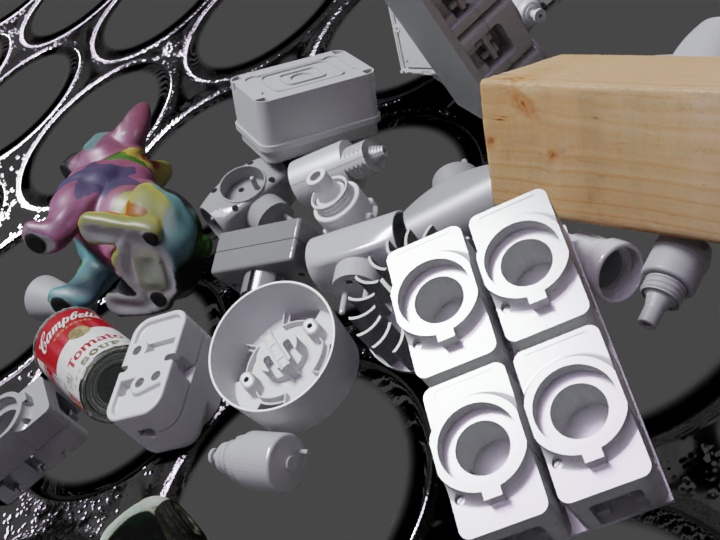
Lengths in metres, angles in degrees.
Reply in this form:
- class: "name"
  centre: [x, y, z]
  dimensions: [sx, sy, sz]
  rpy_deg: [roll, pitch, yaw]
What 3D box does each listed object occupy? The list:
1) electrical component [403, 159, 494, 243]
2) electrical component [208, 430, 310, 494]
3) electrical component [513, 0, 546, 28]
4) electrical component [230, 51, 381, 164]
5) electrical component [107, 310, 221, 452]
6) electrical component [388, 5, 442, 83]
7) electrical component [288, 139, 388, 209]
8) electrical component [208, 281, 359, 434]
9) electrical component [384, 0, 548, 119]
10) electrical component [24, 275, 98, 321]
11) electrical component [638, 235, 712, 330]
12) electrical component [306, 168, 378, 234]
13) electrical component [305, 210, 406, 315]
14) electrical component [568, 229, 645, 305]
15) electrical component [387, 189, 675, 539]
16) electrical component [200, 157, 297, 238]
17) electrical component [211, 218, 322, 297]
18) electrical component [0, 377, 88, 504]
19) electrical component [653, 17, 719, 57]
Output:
- class: "electrical component"
  centre: [0.073, -0.052, 0.782]
  dimensions: [0.077, 0.044, 0.079]
  rpy_deg: [-27, 40, 18]
- class: "electrical component"
  centre: [-0.072, 0.129, 0.730]
  dimensions: [0.078, 0.040, 0.040]
  rpy_deg: [-3, 51, 39]
- class: "electrical component"
  centre: [0.128, -0.222, 0.909]
  dimensions: [0.040, 0.040, 0.078]
  rpy_deg: [-45, 38, -6]
- class: "electrical component"
  centre: [-0.047, -0.142, 0.931]
  dimensions: [0.113, 0.057, 0.078]
  rpy_deg: [-19, 33, -19]
- class: "electrical component"
  centre: [-0.144, 0.087, 0.818]
  dimensions: [0.054, 0.059, 0.095]
  rpy_deg: [-16, 44, 29]
- class: "electrical component"
  centre: [0.069, -0.207, 0.913]
  dimensions: [0.061, 0.096, 0.062]
  rpy_deg: [-30, 28, -34]
- class: "electrical component"
  centre: [-0.014, -0.084, 0.891]
  dimensions: [0.081, 0.043, 0.043]
  rpy_deg: [-20, 42, 25]
- class: "electrical component"
  centre: [-0.052, 0.063, 0.759]
  dimensions: [0.099, 0.064, 0.099]
  rpy_deg: [-23, 40, 21]
- class: "electrical component"
  centre: [0.083, -0.184, 0.820]
  dimensions: [0.062, 0.150, 0.089]
  rpy_deg: [-44, 37, -2]
- class: "electrical component"
  centre: [-0.277, 0.030, 1.005]
  dimensions: [0.065, 0.044, 0.044]
  rpy_deg: [8, 58, 39]
- class: "electrical component"
  centre: [0.183, 0.007, 0.638]
  dimensions: [0.035, 0.035, 0.061]
  rpy_deg: [12, 63, 46]
- class: "electrical component"
  centre: [-0.019, -0.054, 0.849]
  dimensions: [0.048, 0.062, 0.048]
  rpy_deg: [-23, 40, 21]
- class: "electrical component"
  centre: [0.000, 0.000, 0.795]
  dimensions: [0.077, 0.043, 0.079]
  rpy_deg: [-17, 43, 28]
- class: "electrical component"
  centre: [0.149, -0.004, 0.675]
  dimensions: [0.040, 0.040, 0.046]
  rpy_deg: [-47, 32, -8]
- class: "electrical component"
  centre: [0.088, 0.055, 0.607]
  dimensions: [0.105, 0.060, 0.186]
  rpy_deg: [-24, 54, 14]
- class: "electrical component"
  centre: [-0.083, -0.051, 0.914]
  dimensions: [0.077, 0.044, 0.079]
  rpy_deg: [-39, 52, -15]
- class: "electrical component"
  centre: [-0.073, 0.008, 0.849]
  dimensions: [0.083, 0.047, 0.075]
  rpy_deg: [-9, 58, 33]
- class: "electrical component"
  centre: [-0.280, 0.138, 0.887]
  dimensions: [0.089, 0.055, 0.050]
  rpy_deg: [-40, 37, 1]
- class: "electrical component"
  centre: [0.220, -0.128, 0.733]
  dimensions: [0.079, 0.044, 0.077]
  rpy_deg: [8, 58, 45]
